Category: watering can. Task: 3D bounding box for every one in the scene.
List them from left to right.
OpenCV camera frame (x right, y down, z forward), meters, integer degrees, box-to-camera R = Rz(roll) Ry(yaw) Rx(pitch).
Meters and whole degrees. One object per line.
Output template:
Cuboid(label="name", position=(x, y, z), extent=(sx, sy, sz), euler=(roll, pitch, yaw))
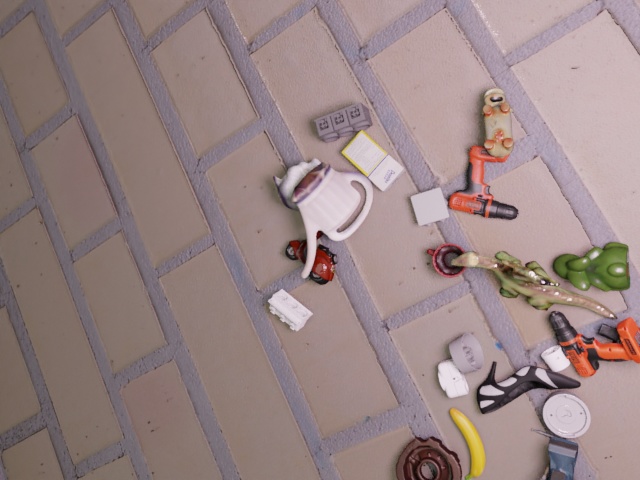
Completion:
Cuboid(label="watering can", position=(0.005, -0.075, 1.491), extent=(0.222, 0.104, 0.350), euler=(43, 81, -16))

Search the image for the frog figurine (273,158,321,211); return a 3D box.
Cuboid(label="frog figurine", position=(-0.050, -0.168, 1.567), extent=(0.159, 0.125, 0.135), euler=(-26, 114, 10))

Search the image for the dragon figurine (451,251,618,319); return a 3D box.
Cuboid(label="dragon figurine", position=(0.531, 0.110, 1.269), extent=(0.412, 0.242, 0.122), euler=(19, 92, 22))
